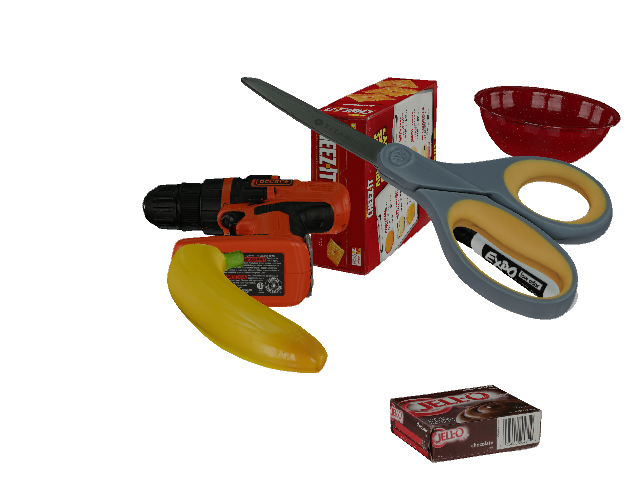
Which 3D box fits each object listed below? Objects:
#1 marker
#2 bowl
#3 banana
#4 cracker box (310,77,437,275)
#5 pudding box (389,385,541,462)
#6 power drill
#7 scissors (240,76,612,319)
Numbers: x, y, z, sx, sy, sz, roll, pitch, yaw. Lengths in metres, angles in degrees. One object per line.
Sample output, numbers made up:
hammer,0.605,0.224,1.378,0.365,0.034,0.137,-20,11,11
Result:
marker,0.133,0.014,0.760,0.020,0.020,0.121,0,27,-37
bowl,0.248,-0.126,1.194,0.162,0.055,0.162,5,24,-2
banana,-0.058,0.036,0.686,0.069,0.037,0.198,-7,22,-18
cracker box,0.060,-0.076,1.144,0.072,0.164,0.213,8,20,24
pudding box,0.131,0.166,0.978,0.113,0.039,0.090,-3,9,-20
power drill,-0.070,-0.007,0.878,0.184,0.057,0.187,-1,21,4
scissors,0.058,-0.041,0.523,0.096,0.202,0.016,-31,-30,-24
